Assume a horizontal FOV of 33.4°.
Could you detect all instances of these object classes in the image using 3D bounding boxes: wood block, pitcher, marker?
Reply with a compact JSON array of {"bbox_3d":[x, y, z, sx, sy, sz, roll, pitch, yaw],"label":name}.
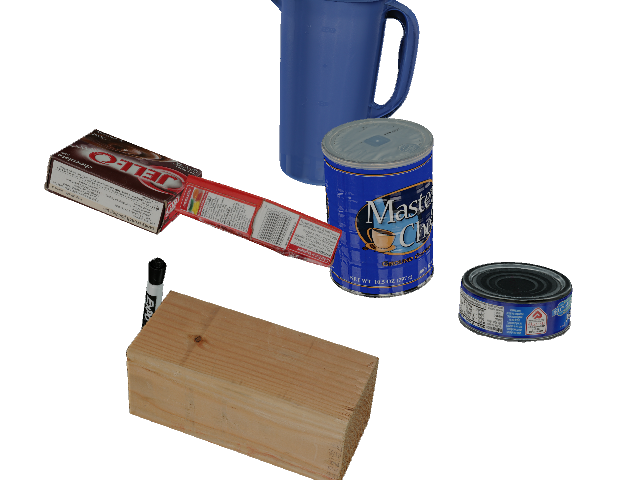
[{"bbox_3d":[-0.061,0.132,0.966,0.206,0.090,0.090,17,42,14],"label":"wood block"},{"bbox_3d":[0.020,-0.194,1.311,0.144,0.243,0.149,-9,29,-27],"label":"pitcher"},{"bbox_3d":[-0.179,0.068,1.144,0.020,0.121,0.020,8,36,-6],"label":"marker"}]

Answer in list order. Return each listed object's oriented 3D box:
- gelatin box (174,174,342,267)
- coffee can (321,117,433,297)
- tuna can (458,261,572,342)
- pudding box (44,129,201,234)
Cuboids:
[{"bbox_3d":[-0.040,-0.012,0.711,0.073,0.030,0.089,20,-1,39],"label":"gelatin box"},{"bbox_3d":[0.056,-0.032,1.009,0.103,0.140,0.103,-3,29,1],"label":"coffee can"},{"bbox_3d":[0.150,0.046,0.821,0.086,0.034,0.086,0,19,0],"label":"tuna can"},{"bbox_3d":[-0.173,-0.053,0.947,0.113,0.039,0.090,20,23,7],"label":"pudding box"}]
